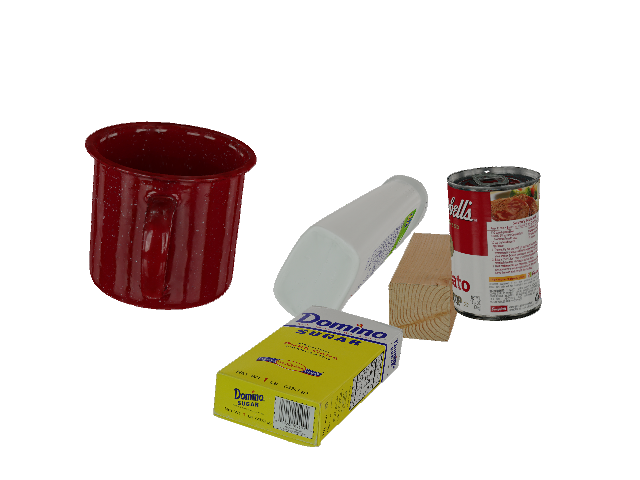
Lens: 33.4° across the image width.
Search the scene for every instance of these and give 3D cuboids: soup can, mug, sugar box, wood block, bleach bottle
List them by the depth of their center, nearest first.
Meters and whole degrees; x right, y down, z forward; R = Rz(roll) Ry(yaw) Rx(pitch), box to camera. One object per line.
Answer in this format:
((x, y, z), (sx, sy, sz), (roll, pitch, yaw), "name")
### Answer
((-0.085, -0.009, 0.586), (0.093, 0.081, 0.117), (5, 23, -7), "mug")
((0.131, 0.001, 0.796), (0.068, 0.102, 0.068), (-4, 16, 1), "soup can")
((-0.005, 0.107, 0.890), (0.093, 0.048, 0.176), (14, 23, 21), "sugar box")
((0.048, -0.004, 1.075), (0.068, 0.103, 0.250), (36, 29, 11), "bleach bottle")
((0.168, 0.067, 1.630), (0.091, 0.090, 0.206), (4, 22, 14), "wood block")
